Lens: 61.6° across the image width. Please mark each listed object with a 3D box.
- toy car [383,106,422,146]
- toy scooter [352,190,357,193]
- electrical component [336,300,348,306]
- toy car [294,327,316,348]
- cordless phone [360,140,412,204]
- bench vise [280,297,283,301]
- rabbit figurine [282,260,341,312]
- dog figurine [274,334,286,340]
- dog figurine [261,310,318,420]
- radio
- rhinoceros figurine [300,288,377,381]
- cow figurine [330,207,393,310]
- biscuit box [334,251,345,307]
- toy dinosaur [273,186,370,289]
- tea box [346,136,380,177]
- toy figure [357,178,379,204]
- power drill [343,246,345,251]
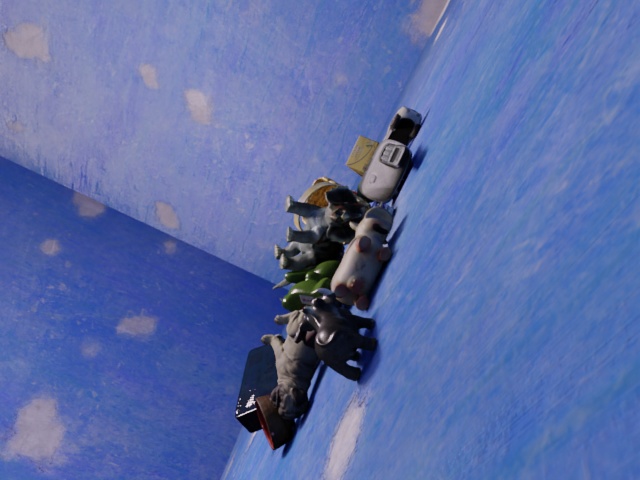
[{"bbox_3d":[0.204,-0.260,1.445,0.056,0.073,0.201,-74,9,-56],"label":"toy car"},{"bbox_3d":[0.097,-0.096,1.601,0.135,0.075,0.184,15,71,46],"label":"toy scooter"},{"bbox_3d":[0.073,0.065,1.116,0.134,0.058,0.115,120,173,-67],"label":"electrical component"},{"bbox_3d":[0.009,0.170,1.002,0.202,0.089,0.053,116,175,-67],"label":"toy car"},{"bbox_3d":[0.159,-0.149,1.208,0.184,0.089,0.146,-102,37,-80],"label":"cordless phone"},{"bbox_3d":[-0.013,0.099,1.515,0.223,0.129,0.240,-43,-30,-13],"label":"bench vise"},{"bbox_3d":[-0.002,0.115,1.259,0.170,0.159,0.121,-49,-55,-46],"label":"rabbit figurine"},{"bbox_3d":[-0.117,0.380,1.624,0.219,0.108,0.191,110,-179,-63],"label":"dog figurine"},{"bbox_3d":[-0.035,0.254,1.111,0.172,0.121,0.191,-57,33,31],"label":"dog figurine"},{"bbox_3d":[-0.132,0.367,1.383,0.131,0.073,0.230,-25,30,18],"label":"radio"},{"bbox_3d":[0.021,0.137,0.818,0.190,0.112,0.073,-106,39,-75],"label":"rhinoceros figurine"},{"bbox_3d":[0.083,0.029,1.003,0.195,0.085,0.127,-66,8,-7],"label":"cow figurine"},{"bbox_3d":[0.032,0.126,1.346,0.059,0.063,0.202,120,175,-62],"label":"biscuit box"},{"bbox_3d":[-0.003,0.003,1.310,0.404,0.192,0.131,112,158,-56],"label":"toy dinosaur"},{"bbox_3d":[0.151,-0.228,1.573,0.098,0.068,0.169,-64,-27,1],"label":"tea box"},{"bbox_3d":[0.150,-0.149,1.455,0.180,0.082,0.089,128,156,-63],"label":"toy figure"},{"bbox_3d":[0.011,0.098,1.719,0.232,0.086,0.207,-65,-10,14],"label":"power drill"}]
